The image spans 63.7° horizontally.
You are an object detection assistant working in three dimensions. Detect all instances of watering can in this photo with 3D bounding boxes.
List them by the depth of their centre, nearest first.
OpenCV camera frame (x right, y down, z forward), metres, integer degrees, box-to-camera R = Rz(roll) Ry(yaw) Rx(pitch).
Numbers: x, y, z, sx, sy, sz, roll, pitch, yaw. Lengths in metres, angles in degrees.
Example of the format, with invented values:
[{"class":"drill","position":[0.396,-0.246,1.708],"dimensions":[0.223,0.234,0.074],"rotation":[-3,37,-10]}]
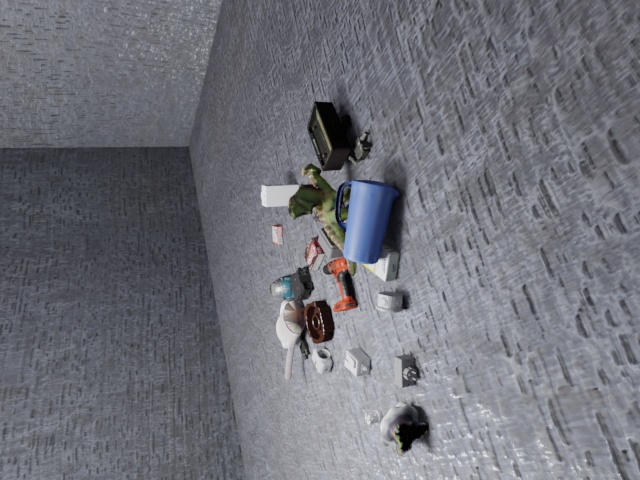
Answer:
[{"class":"watering can","position":[-0.128,0.412,2.250],"dimensions":[0.219,0.104,0.356],"rotation":[119,149,-50]}]

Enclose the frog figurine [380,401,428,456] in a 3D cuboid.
[{"class":"frog figurine","position":[0.224,0.539,1.514],"dimensions":[0.138,0.122,0.159],"rotation":[-61,15,-6]}]

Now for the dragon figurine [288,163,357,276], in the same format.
[{"class":"dragon figurine","position":[0.005,-0.086,1.710],"dimensions":[0.120,0.242,0.419],"rotation":[126,146,-55]}]
